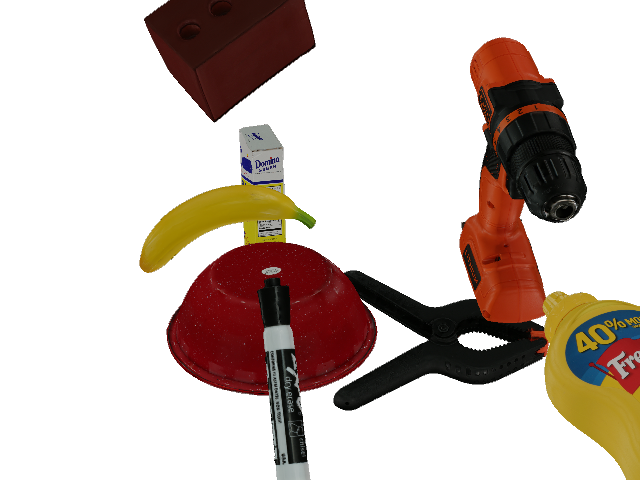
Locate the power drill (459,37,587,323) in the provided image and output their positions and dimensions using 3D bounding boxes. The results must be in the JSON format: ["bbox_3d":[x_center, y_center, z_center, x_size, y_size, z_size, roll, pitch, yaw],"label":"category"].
[{"bbox_3d":[0.146,-0.029,0.783,0.057,0.188,0.184,-3,42,-3],"label":"power drill"}]

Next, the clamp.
[{"bbox_3d":[0.111,0.103,1.019,0.210,0.164,0.036,6,-43,8],"label":"clamp"}]

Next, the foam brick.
[{"bbox_3d":[-0.051,-0.119,0.610,0.078,0.053,0.051,-39,-26,-9],"label":"foam brick"}]

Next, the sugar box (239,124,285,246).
[{"bbox_3d":[-0.072,-0.046,1.326,0.048,0.176,0.093,-9,25,-11],"label":"sugar box"}]

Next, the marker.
[{"bbox_3d":[-0.021,0.081,0.608,0.020,0.121,0.020,-7,-10,-1],"label":"marker"}]

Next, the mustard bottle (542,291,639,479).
[{"bbox_3d":[0.187,0.086,0.622,0.096,0.058,0.192,-17,33,-15],"label":"mustard bottle"}]

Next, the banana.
[{"bbox_3d":[-0.107,-0.016,1.061,0.198,0.069,0.037,-14,22,21],"label":"banana"}]

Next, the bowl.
[{"bbox_3d":[-0.037,0.046,0.807,0.162,0.055,0.162,0,30,0],"label":"bowl"}]
